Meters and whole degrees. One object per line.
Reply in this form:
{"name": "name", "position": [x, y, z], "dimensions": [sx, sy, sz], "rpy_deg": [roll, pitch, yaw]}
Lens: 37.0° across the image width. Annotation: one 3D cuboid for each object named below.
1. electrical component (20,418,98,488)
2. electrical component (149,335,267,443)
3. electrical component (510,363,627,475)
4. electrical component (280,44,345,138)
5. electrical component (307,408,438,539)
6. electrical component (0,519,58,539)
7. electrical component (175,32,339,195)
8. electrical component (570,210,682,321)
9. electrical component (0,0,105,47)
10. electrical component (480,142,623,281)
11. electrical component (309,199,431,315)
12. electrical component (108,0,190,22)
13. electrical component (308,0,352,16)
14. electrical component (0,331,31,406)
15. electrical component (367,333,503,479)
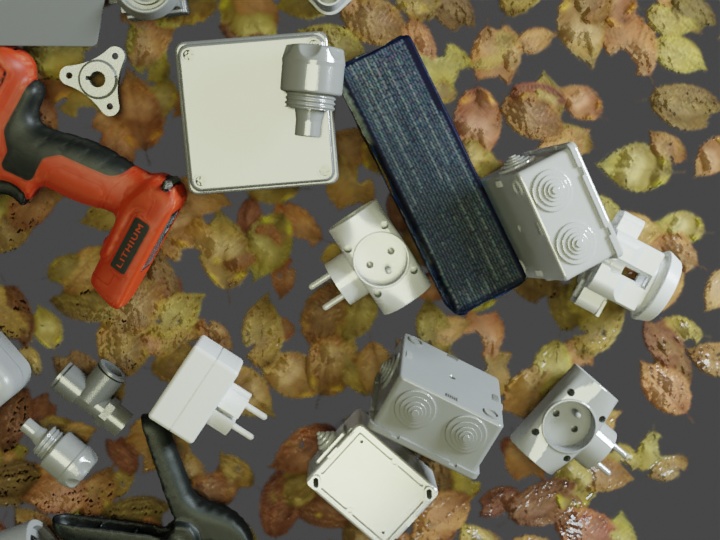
{"name": "electrical component", "position": [-0.234, 0.137, 0.826], "dimensions": [0.061, 0.035, 0.035], "rpy_deg": [40, 95, -3]}
{"name": "electrical component", "position": [-0.108, 0.100, 0.817], "dimensions": [0.077, 0.047, 0.065], "rpy_deg": [33, 95, -5]}
{"name": "electrical component", "position": [0.170, 0.126, 0.828], "dimensions": [0.079, 0.044, 0.077], "rpy_deg": [40, 95, -6]}
{"name": "electrical component", "position": [-0.033, -0.122, 0.735], "dimensions": [0.043, 0.043, 0.062], "rpy_deg": [5, 98, -2]}
{"name": "electrical component", "position": [0.004, 0.152, 0.819], "dimensions": [0.096, 0.061, 0.061], "rpy_deg": [42, 95, -5]}
{"name": "electrical component", "position": [-0.242, 0.239, 0.805], "dimensions": [0.060, 0.108, 0.108], "rpy_deg": [-25, 97, -4]}
{"name": "electrical component", "position": [-0.074, -0.114, 0.787], "dimensions": [0.109, 0.056, 0.108], "rpy_deg": [-5, 97, 0]}
{"name": "electrical component", "position": [0.203, 0.003, 0.807], "dimensions": [0.057, 0.058, 0.078], "rpy_deg": [28, 95, -2]}
{"name": "electrical component", "position": [-0.225, -0.204, 0.743], "dimensions": [0.100, 0.048, 0.099], "rpy_deg": [-6, 143, -28]}
{"name": "electrical component", "position": [0.135, -0.040, 0.780], "dimensions": [0.048, 0.100, 0.099], "rpy_deg": [-27, 97, -11]}
{"name": "electrical component", "position": [0.000, 0.000, 0.808], "dimensions": [0.079, 0.044, 0.077], "rpy_deg": [-33, 97, 3]}
{"name": "electrical component", "position": [-0.151, -0.203, 0.774], "dimensions": [0.066, 0.055, 0.048], "rpy_deg": [-7, 97, 0]}
{"name": "electrical component", "position": [-0.033, -0.248, 0.770], "dimensions": [0.078, 0.057, 0.113], "rpy_deg": [-42, 96, 4]}
{"name": "electrical component", "position": [-0.299, 0.065, 0.803], "dimensions": [0.054, 0.059, 0.095], "rpy_deg": [-39, 96, 4]}
{"name": "electrical component", "position": [0.058, 0.097, 0.796], "dimensions": [0.100, 0.099, 0.048], "rpy_deg": [27, 109, -4]}
